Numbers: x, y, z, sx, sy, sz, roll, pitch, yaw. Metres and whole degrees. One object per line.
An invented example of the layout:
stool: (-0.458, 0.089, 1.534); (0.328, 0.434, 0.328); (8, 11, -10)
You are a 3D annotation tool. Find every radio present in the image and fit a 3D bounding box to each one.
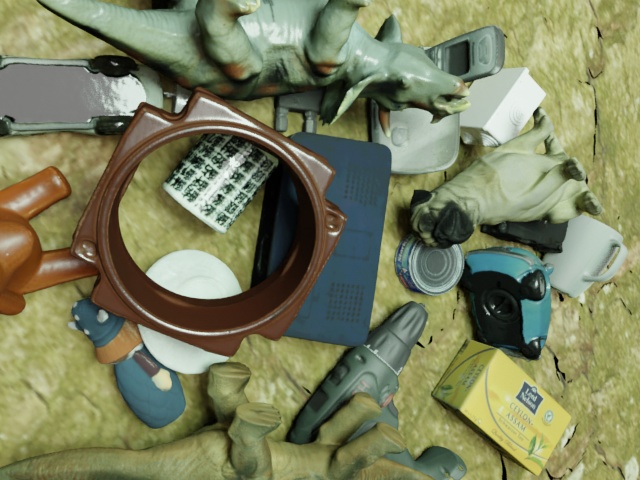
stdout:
radio: (-0.001, -0.002, 0.608); (0.131, 0.073, 0.229); (8, 87, -22)

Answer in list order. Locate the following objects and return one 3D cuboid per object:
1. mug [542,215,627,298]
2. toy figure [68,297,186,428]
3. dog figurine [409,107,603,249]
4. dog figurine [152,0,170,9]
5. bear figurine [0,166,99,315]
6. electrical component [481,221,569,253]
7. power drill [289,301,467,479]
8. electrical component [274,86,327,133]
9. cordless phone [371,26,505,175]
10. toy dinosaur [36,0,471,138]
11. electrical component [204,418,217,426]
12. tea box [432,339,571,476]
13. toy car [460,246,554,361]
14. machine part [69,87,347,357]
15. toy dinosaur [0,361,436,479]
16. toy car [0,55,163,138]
mug: (0.365, 0.029, 0.747); (0.080, 0.110, 0.107); (26, 96, -30)
toy figure: (-0.192, 0.118, 0.539); (0.064, 0.058, 0.154); (-25, 106, 6)
dog figurine: (0.216, -0.044, 0.649); (0.190, 0.121, 0.172); (-32, 135, 23)
dog figurine: (-0.145, -0.308, 0.519); (0.219, 0.109, 0.191); (29, 79, -26)
bear figurine: (-0.258, 0.003, 0.434); (0.132, 0.196, 0.120); (-25, 98, -21)
electrical component: (0.278, -0.051, 0.730); (0.134, 0.058, 0.115); (15, 84, -23)
power drill: (0.092, 0.217, 0.652); (0.232, 0.086, 0.207); (-39, 110, -15)
electrical component: (-0.025, -0.168, 0.617); (0.063, 0.021, 0.094); (3, 92, -22)
cordless phone: (0.138, -0.149, 0.598); (0.089, 0.184, 0.146); (-3, 93, -27)
toy dinosaur: (-0.057, -0.180, 0.496); (0.405, 0.192, 0.131); (-3, 61, -16)
electrical component: (-0.099, 0.240, 0.591); (0.078, 0.045, 0.102); (-39, 106, -18)
tea box: (0.245, 0.223, 0.722); (0.169, 0.068, 0.098); (40, 78, -18)
toy car: (0.260, 0.072, 0.705); (0.103, 0.109, 0.161); (-32, 113, -36)
machine part: (-0.094, -0.013, 0.474); (0.201, 0.087, 0.201); (28, 96, -19)
toy dinosaur: (-0.084, 0.229, 0.516); (0.471, 0.105, 0.198); (16, 100, -14)
toy car: (-0.253, -0.135, 0.507); (0.202, 0.056, 0.073); (-5, 100, -21)
